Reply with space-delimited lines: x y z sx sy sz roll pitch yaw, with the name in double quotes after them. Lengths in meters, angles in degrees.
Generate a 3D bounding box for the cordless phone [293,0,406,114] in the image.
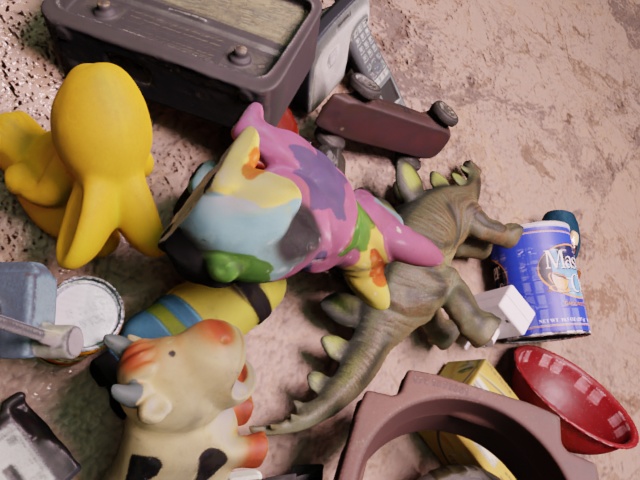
0.037 -0.185 0.654 0.184 0.089 0.146 53 52 -28 "cordless phone"

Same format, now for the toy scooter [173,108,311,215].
-0.054 -0.057 0.547 0.135 0.075 0.184 32 62 -18 "toy scooter"

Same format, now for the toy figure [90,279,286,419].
-0.104 0.073 0.463 0.180 0.089 0.082 -35 100 -37 "toy figure"

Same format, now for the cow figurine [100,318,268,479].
-0.106 0.138 0.382 0.127 0.086 0.194 18 110 -33 "cow figurine"

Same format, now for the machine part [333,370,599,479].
0.108 0.224 0.433 0.202 0.087 0.201 14 52 10 "machine part"

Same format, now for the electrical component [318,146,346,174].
0.014 -0.066 0.593 0.021 0.094 0.063 0 78 14 "electrical component"

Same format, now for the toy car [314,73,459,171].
0.078 -0.137 0.634 0.202 0.089 0.053 5 47 -38 "toy car"

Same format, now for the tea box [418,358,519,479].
0.191 0.227 0.600 0.098 0.068 0.169 -42 98 -33 "tea box"

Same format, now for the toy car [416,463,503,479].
0.134 0.268 0.508 0.162 0.109 0.103 -22 79 -6 "toy car"

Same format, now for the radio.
-0.125 -0.193 0.504 0.230 0.073 0.131 19 63 4 "radio"

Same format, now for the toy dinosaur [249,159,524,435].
0.096 0.038 0.594 0.198 0.105 0.471 37 51 -5 "toy dinosaur"

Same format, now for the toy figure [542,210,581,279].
0.336 0.035 0.759 0.058 0.064 0.154 4 69 15 "toy figure"

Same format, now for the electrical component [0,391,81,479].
-0.213 0.176 0.386 0.075 0.048 0.119 -41 97 -34 "electrical component"

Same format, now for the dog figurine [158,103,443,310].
-0.001 -0.001 0.440 0.219 0.108 0.192 32 29 -18 "dog figurine"

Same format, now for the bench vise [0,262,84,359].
-0.262 0.037 0.332 0.241 0.128 0.223 -1 78 8 "bench vise"

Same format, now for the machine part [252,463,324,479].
-0.025 0.224 0.448 0.039 0.138 0.084 11 65 21 "machine part"

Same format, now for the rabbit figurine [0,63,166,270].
-0.181 -0.057 0.413 0.122 0.173 0.162 -7 73 -37 "rabbit figurine"
